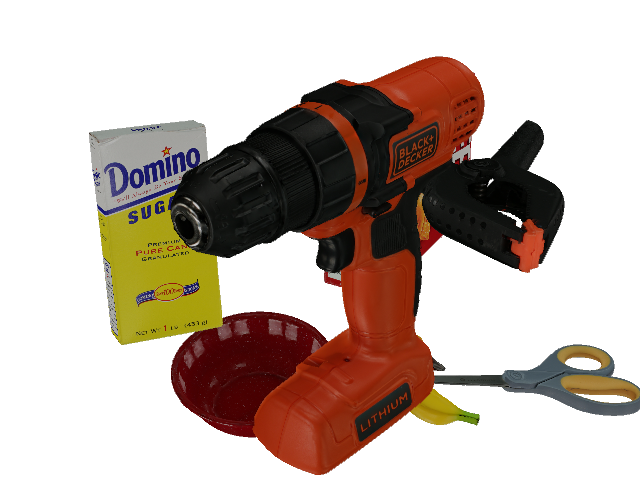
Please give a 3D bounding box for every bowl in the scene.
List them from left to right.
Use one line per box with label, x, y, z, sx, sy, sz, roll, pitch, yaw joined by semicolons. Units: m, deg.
bowl;-0.065;0.143;1.059;0.162;0.055;0.162;-2;37;2

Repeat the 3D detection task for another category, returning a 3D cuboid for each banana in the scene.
banana;0.116;0.165;1.247;0.069;0.037;0.198;9;21;-20

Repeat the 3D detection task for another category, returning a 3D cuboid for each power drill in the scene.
power drill;0.006;0.018;0.508;0.057;0.188;0.184;29;41;34

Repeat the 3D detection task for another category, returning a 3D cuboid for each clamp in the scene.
clamp;0.099;-0.039;0.742;0.164;0.036;0.210;-2;27;-5

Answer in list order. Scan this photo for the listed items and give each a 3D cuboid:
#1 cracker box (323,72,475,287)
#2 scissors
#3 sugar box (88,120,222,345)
cracker box;0.082;-0.065;1.046;0.072;0.164;0.213;14;29;26
scissors;0.174;0.111;0.919;0.202;0.016;0.096;10;29;5
sugar box;-0.137;-0.008;0.897;0.093;0.176;0.048;-10;18;-21
